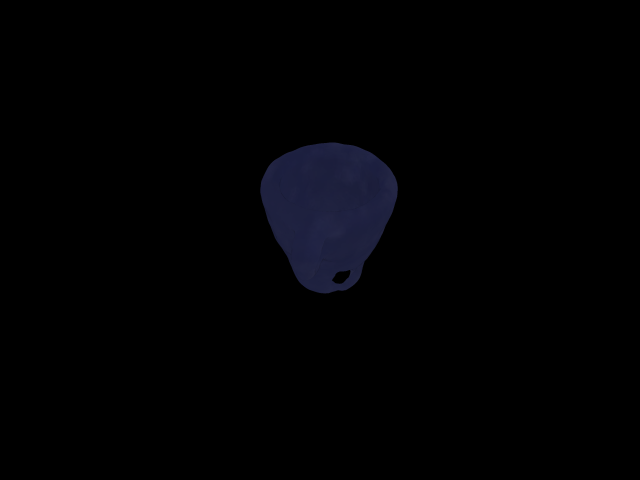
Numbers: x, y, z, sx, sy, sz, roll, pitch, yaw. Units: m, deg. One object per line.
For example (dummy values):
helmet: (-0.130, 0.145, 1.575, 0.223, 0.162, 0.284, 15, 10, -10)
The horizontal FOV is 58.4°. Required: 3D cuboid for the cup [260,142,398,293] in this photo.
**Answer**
cup: (0.004, 0.001, 0.400, 0.091, 0.095, 0.118, 8, 44, 9)
